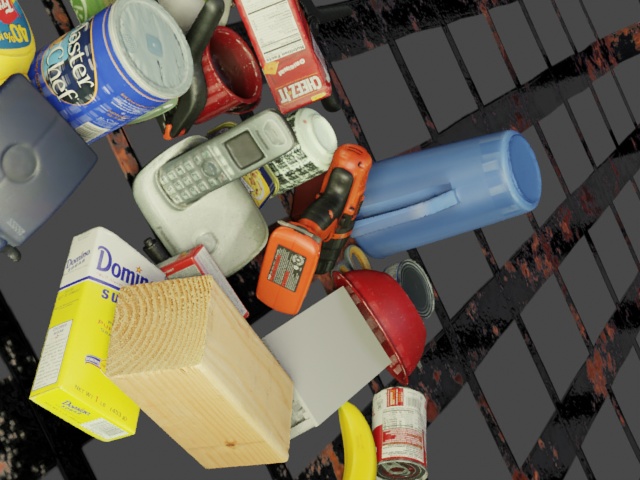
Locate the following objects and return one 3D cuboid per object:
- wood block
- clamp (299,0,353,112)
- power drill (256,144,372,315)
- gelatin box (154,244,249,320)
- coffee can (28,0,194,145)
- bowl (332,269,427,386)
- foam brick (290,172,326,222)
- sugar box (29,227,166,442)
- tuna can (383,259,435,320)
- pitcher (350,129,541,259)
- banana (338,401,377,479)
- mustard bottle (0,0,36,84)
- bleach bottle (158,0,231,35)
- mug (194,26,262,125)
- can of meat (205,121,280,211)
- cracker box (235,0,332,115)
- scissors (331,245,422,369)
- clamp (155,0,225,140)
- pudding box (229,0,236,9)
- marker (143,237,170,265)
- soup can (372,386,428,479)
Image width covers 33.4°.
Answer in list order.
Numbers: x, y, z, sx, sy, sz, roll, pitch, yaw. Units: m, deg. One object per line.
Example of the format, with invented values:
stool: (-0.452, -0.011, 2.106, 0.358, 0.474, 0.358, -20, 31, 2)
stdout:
wood block: (-0.102, 0.126, 0.967, 0.206, 0.091, 0.090, 60, 27, -51)
clamp: (-0.019, -0.273, 1.426, 0.209, 0.036, 0.164, 21, 68, -55)
power drill: (-0.008, 0.001, 1.203, 0.057, 0.185, 0.187, 23, 37, 9)
gelatin box: (-0.124, 0.056, 1.055, 0.089, 0.073, 0.030, 57, 32, -17)
coffee can: (-0.204, -0.154, 1.001, 0.102, 0.141, 0.103, 34, 44, -42)
bowl: (0.080, 0.092, 1.277, 0.162, 0.055, 0.162, 56, -9, 13)
foam brick: (0.001, -0.050, 1.335, 0.053, 0.051, 0.078, 41, 40, -37)
sugar box: (-0.194, 0.082, 0.957, 0.093, 0.048, 0.176, 43, 40, -38)
tuna can: (0.120, 0.071, 1.457, 0.086, 0.034, 0.086, 34, 44, -42)
pitcher: (0.155, -0.059, 1.393, 0.144, 0.243, 0.149, 38, 48, -42)
banana: (0.032, 0.264, 1.203, 0.069, 0.037, 0.197, 17, 48, -16)
mustard bottle: (-0.306, -0.198, 0.953, 0.096, 0.058, 0.191, -27, 94, -61)
bleach bottle: (-0.206, -0.329, 1.187, 0.250, 0.068, 0.102, 40, 38, -34)
mug: (-0.117, -0.176, 1.205, 0.117, 0.082, 0.093, 29, 48, -46)
can of meat: (-0.102, -0.067, 1.184, 0.102, 0.058, 0.083, 56, 35, -17)
cracker box: (-0.055, -0.275, 1.263, 0.164, 0.072, 0.213, -96, 164, -68)
scissors: (0.080, 0.082, 1.407, 0.201, 0.016, 0.096, 43, 39, -35)
clamp: (-0.145, -0.189, 1.127, 0.039, 0.120, 0.171, -25, 118, -43)
pudding box: (-0.129, -0.350, 1.339, 0.113, 0.039, 0.090, 57, 33, -17)
marker: (-0.141, 0.046, 1.087, 0.121, 0.020, 0.020, 55, 33, -20)
soup can: (0.095, 0.235, 1.283, 0.068, 0.069, 0.102, 40, 40, -38)
